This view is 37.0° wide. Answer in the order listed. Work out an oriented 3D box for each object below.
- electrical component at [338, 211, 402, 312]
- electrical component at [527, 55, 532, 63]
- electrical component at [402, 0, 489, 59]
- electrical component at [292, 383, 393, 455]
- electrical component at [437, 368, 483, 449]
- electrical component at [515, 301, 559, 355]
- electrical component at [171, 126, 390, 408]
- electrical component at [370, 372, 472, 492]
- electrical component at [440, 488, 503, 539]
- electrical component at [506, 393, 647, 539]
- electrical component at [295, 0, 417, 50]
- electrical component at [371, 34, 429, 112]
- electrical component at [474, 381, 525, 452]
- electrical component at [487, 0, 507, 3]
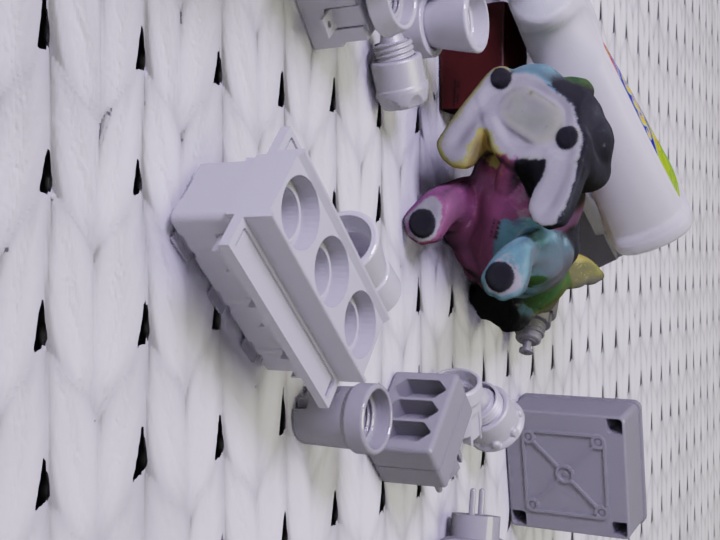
[{"bbox_3d":[0.000,0.000,0.641,0.065,0.044,0.044,57,42,-54],"label":"electrical component"},{"bbox_3d":[0.172,-0.150,0.912,0.061,0.096,0.061,30,63,-59],"label":"electrical component"},{"bbox_3d":[0.054,-0.167,0.730,0.045,0.055,0.045,1,89,-63],"label":"electrical component"},{"bbox_3d":[-0.010,0.084,0.613,0.040,0.046,0.040,1,89,-63],"label":"electrical component"},{"bbox_3d":[0.070,0.100,0.776,0.040,0.040,0.046,-48,136,-53],"label":"electrical component"},{"bbox_3d":[0.150,0.036,0.930,0.040,0.040,0.078,53,45,-49],"label":"electrical component"},{"bbox_3d":[-0.039,0.001,0.540,0.121,0.063,0.078,63,37,-41],"label":"electrical component"},{"bbox_3d":[0.046,0.118,0.720,0.065,0.047,0.076,-65,143,-40],"label":"electrical component"},{"bbox_3d":[0.085,0.202,0.799,0.077,0.044,0.079,23,70,-61],"label":"electrical component"},{"bbox_3d":[0.185,0.166,0.923,0.056,0.109,0.108,-19,107,-58],"label":"electrical component"},{"bbox_3d":[0.000,-0.157,0.624,0.066,0.055,0.048,-62,142,-42],"label":"electrical component"},{"bbox_3d":[0.023,-0.135,0.692,0.035,0.035,0.061,-43,125,-55],"label":"electrical component"},{"bbox_3d":[0.094,0.105,0.818,0.062,0.048,0.048,53,45,-40],"label":"electrical component"},{"bbox_3d":[0.127,-0.211,0.870,0.078,0.058,0.057,14,75,-62],"label":"electrical component"}]
